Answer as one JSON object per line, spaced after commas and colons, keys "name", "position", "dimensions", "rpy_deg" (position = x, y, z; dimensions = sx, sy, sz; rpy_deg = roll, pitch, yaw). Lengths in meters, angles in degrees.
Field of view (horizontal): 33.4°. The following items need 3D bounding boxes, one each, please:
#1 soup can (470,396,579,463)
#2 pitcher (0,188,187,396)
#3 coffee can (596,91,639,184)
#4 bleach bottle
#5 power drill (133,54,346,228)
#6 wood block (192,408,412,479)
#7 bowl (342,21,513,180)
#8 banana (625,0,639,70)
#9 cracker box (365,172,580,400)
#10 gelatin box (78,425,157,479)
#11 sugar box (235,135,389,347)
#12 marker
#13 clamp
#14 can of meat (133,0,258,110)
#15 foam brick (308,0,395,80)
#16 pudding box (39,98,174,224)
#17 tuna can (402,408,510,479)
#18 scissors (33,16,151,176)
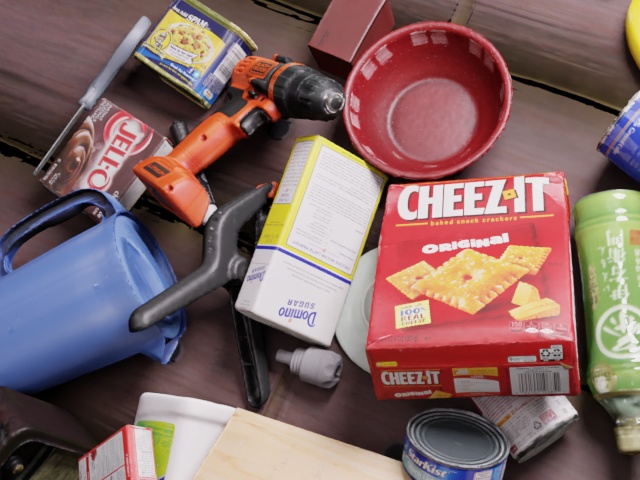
{"name": "soup can", "position": [0.166, 0.132, 0.923], "dimensions": [0.068, 0.068, 0.102], "rpy_deg": [-36, 69, 2]}
{"name": "pitcher", "position": [-0.264, 0.069, 1.025], "dimensions": [0.243, 0.145, 0.149], "rpy_deg": [-24, 34, 9]}
{"name": "coffee can", "position": [0.326, -0.072, 0.915], "dimensions": [0.140, 0.102, 0.103], "rpy_deg": [43, 87, 15]}
{"name": "bleach bottle", "position": [-0.144, 0.267, 0.954], "dimensions": [0.103, 0.068, 0.251], "rpy_deg": [-4, 71, 49]}
{"name": "power drill", "position": [-0.077, -0.097, 1.010], "dimensions": [0.187, 0.057, 0.185], "rpy_deg": [-44, 30, -11]}
{"name": "wood block", "position": [0.006, 0.231, 0.908], "dimensions": [0.206, 0.091, 0.090], "rpy_deg": [15, 44, 19]}
{"name": "bowl", "position": [0.105, -0.125, 1.023], "dimensions": [0.162, 0.055, 0.162], "rpy_deg": [-4, 73, 13]}
{"name": "banana", "position": [0.335, -0.160, 0.983], "dimensions": [0.070, 0.037, 0.198], "rpy_deg": [-28, 69, 8]}
{"name": "cracker box", "position": [0.132, 0.034, 0.907], "dimensions": [0.164, 0.072, 0.213], "rpy_deg": [-3, 41, 13]}
{"name": "gelatin box", "position": [-0.179, 0.215, 0.943], "dimensions": [0.089, 0.030, 0.073], "rpy_deg": [-38, 51, 37]}
{"name": "sugar box", "position": [-0.007, 0.001, 0.995], "dimensions": [0.048, 0.093, 0.176], "rpy_deg": [6, 72, 58]}
{"name": "marker", "position": [-0.128, -0.070, 1.086], "dimensions": [0.020, 0.020, 0.121], "rpy_deg": [-24, 69, 7]}
{"name": "clamp", "position": [-0.076, 0.042, 1.003], "dimensions": [0.036, 0.164, 0.209], "rpy_deg": [-9, 46, 45]}
{"name": "can of meat", "position": [-0.130, -0.196, 1.105], "dimensions": [0.102, 0.057, 0.084], "rpy_deg": [35, 87, 22]}
{"name": "foam brick", "position": [0.032, -0.207, 1.069], "dimensions": [0.053, 0.051, 0.078], "rpy_deg": [26, 82, 21]}
{"name": "pudding box", "position": [-0.218, -0.078, 1.102], "dimensions": [0.090, 0.039, 0.113], "rpy_deg": [32, 83, 21]}
{"name": "tuna can", "position": [0.111, 0.175, 0.880], "dimensions": [0.086, 0.086, 0.034], "rpy_deg": [16, 114, 18]}
{"name": "scissors", "position": [-0.227, -0.156, 1.088], "dimensions": [0.016, 0.096, 0.201], "rpy_deg": [36, 59, -14]}
